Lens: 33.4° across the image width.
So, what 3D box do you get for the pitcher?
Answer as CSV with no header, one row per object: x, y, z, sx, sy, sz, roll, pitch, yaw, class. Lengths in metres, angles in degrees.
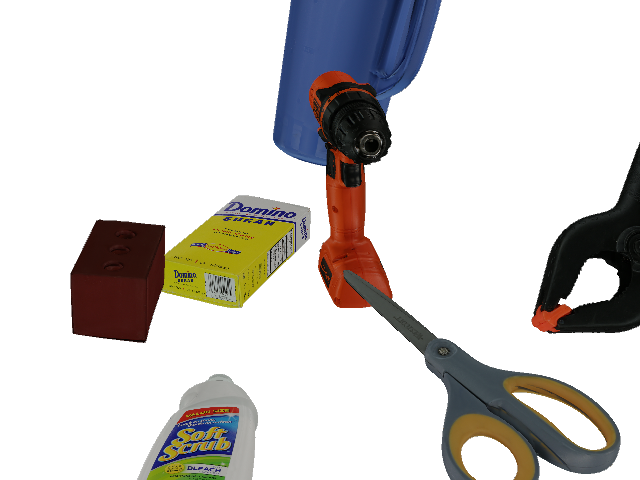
0.032,-0.197,1.061,0.145,0.243,0.149,11,19,-1,pitcher

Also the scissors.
0.060,0.077,0.572,0.202,0.016,0.096,25,46,34,scissors

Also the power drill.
0.029,-0.041,0.912,0.057,0.188,0.184,-4,21,-6,power drill

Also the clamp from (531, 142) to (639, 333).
0.218,0.012,0.706,0.120,0.171,0.039,42,-11,14,clamp

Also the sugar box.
-0.086,0.007,1.133,0.093,0.048,0.176,11,31,20,sugar box

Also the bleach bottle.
-0.110,0.193,0.941,0.102,0.068,0.251,-1,23,1,bleach bottle

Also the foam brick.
-0.141,0.027,0.751,0.053,0.051,0.078,6,29,-1,foam brick
